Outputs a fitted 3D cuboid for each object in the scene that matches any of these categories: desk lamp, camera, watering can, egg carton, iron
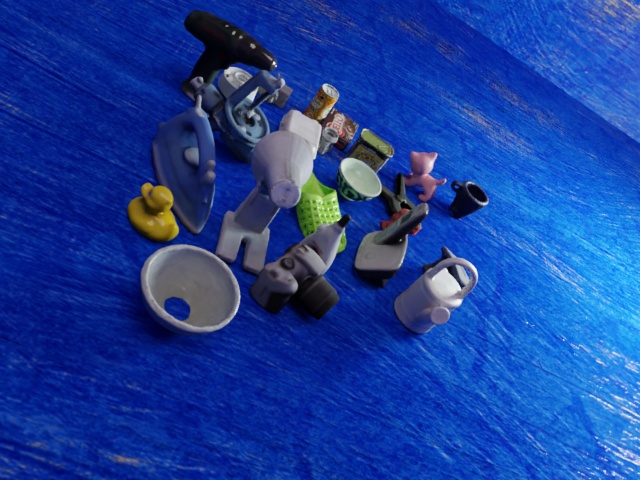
[{"bbox_3d":[-0.097,-0.078,1.091,0.118,0.213,0.203,23,41,-19],"label":"desk lamp"},{"bbox_3d":[-0.032,0.085,1.077,0.137,0.100,0.143,46,39,8],"label":"camera"},{"bbox_3d":[0.252,0.114,1.203,0.101,0.193,0.172,19,43,-24],"label":"watering can"},{"bbox_3d":[-0.053,-0.254,1.409,0.107,0.069,0.150,26,41,-17],"label":"egg carton"},{"bbox_3d":[-0.237,-0.152,1.106,0.119,0.141,0.258,5,50,-36],"label":"iron"}]

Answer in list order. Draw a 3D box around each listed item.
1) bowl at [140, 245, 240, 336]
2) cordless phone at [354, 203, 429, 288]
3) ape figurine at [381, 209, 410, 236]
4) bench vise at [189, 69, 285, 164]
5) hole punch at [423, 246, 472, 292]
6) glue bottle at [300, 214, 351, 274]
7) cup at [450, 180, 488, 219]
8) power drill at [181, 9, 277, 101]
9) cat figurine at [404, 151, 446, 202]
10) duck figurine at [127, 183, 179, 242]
[{"bbox_3d":[-0.220,0.093,0.938,0.168,0.074,0.167,22,42,-21],"label":"bowl"},{"bbox_3d":[0.162,0.002,1.245,0.094,0.184,0.147,32,39,-10],"label":"cordless phone"},{"bbox_3d":[0.190,-0.041,1.383,0.078,0.092,0.076,-20,67,-47],"label":"ape figurine"},{"bbox_3d":[-0.180,-0.288,1.219,0.208,0.219,0.121,25,41,-18],"label":"bench vise"},{"bbox_3d":[0.318,0.077,1.374,0.101,0.091,0.108,7,49,-34],"label":"hole punch"},{"bbox_3d":[0.010,0.004,1.130,0.078,0.173,0.037,49,40,12],"label":"glue bottle"},{"bbox_3d":[0.402,-0.112,1.619,0.118,0.094,0.091,29,40,-13],"label":"cup"},{"bbox_3d":[-0.223,-0.396,1.297,0.229,0.208,0.076,41,39,1],"label":"power drill"},{"bbox_3d":[0.290,-0.188,1.584,0.128,0.117,0.067,44,39,5],"label":"cat figurine"},{"bbox_3d":[-0.287,-0.055,1.017,0.104,0.086,0.078,46,39,7],"label":"duck figurine"}]
